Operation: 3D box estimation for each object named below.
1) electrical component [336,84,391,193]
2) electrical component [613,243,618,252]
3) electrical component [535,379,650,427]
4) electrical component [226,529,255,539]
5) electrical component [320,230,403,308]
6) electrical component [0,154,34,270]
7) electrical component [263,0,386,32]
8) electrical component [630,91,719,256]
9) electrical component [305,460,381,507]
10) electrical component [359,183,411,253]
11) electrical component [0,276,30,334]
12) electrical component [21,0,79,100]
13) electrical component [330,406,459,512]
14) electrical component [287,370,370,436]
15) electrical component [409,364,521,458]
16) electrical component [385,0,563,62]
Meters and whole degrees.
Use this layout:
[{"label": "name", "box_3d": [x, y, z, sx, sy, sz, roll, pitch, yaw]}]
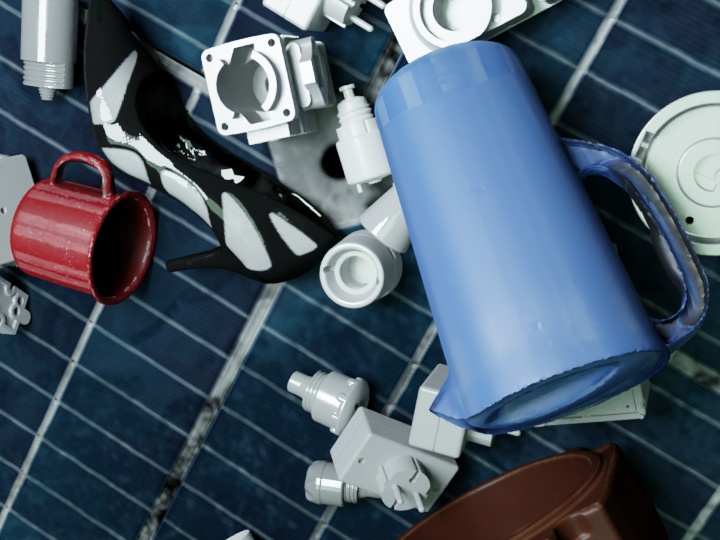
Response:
[{"label": "electrical component", "box_3d": [0.001, -0.099, 0.800, 0.040, 0.040, 0.078, -15, 96, 18]}, {"label": "electrical component", "box_3d": [0.162, 0.008, 0.767, 0.047, 0.055, 0.055, -7, 98, 14]}, {"label": "electrical component", "box_3d": [0.156, 0.070, 0.775, 0.096, 0.061, 0.061, -8, 107, 22]}, {"label": "electrical component", "box_3d": [-0.106, 0.269, 0.901, 0.079, 0.043, 0.077, -30, 91, 20]}, {"label": "electrical component", "box_3d": [0.000, 0.000, 0.816, 0.055, 0.047, 0.055, 3, 101, 16]}, {"label": "electrical component", "box_3d": [-0.304, -0.043, 0.871, 0.048, 0.100, 0.099, -12, 97, 31]}, {"label": "electrical component", "box_3d": [-0.018, -0.202, 0.782, 0.077, 0.047, 0.065, 33, 108, 8]}, {"label": "electrical component", "box_3d": [0.238, -0.067, 0.726, 0.108, 0.060, 0.108, 3, 101, 16]}, {"label": "electrical component", "box_3d": [-0.011, 0.172, 0.860, 0.061, 0.035, 0.035, 6, 102, 13]}, {"label": "electrical component", "box_3d": [0.036, -0.051, 0.800, 0.044, 0.044, 0.065, 39, 104, 6]}, {"label": "electrical component", "box_3d": [-0.323, 0.028, 0.913, 0.055, 0.066, 0.048, 2, 65, 24]}, {"label": "electrical component", "box_3d": [-0.248, -0.176, 0.857, 0.043, 0.043, 0.081, 9, 103, 15]}, {"label": "electrical component", "box_3d": [0.030, 0.153, 0.806, 0.083, 0.075, 0.047, 24, 109, -23]}, {"label": "electrical component", "box_3d": [-0.027, 0.099, 0.846, 0.062, 0.048, 0.048, 22, 106, 20]}, {"label": "electrical component", "box_3d": [0.084, 0.109, 0.803, 0.077, 0.066, 0.047, 14, 104, 13]}, {"label": "electrical component", "box_3d": [0.099, -0.226, 0.736, 0.186, 0.060, 0.105, -25, 93, 19]}]
